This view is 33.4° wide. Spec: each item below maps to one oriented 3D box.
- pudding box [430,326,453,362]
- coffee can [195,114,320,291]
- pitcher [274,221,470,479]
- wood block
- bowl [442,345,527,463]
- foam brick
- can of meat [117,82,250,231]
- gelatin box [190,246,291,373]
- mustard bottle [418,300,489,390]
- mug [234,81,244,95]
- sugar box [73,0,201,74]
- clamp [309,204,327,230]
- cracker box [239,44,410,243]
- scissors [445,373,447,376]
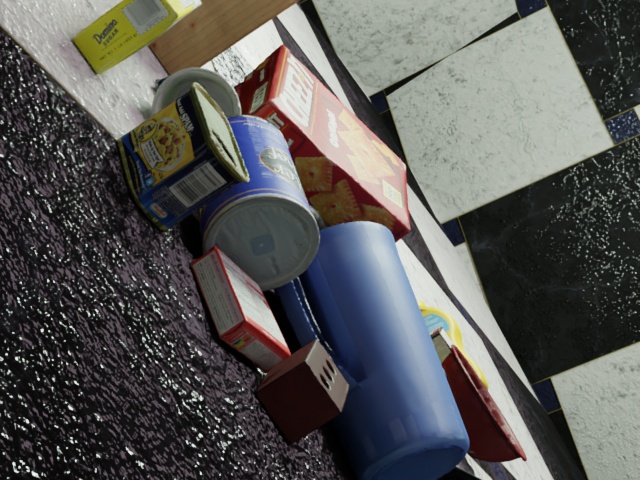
[{"bbox_3d":[0.148,0.182,1.370,0.113,0.090,0.039,57,11,-2],"label":"pudding box"},{"bbox_3d":[-0.065,-0.036,0.974,0.102,0.103,0.140,50,13,-37],"label":"coffee can"},{"bbox_3d":[0.042,0.110,1.012,0.145,0.149,0.243,100,-26,-54],"label":"pitcher"},{"bbox_3d":[-0.102,-0.278,1.230,0.090,0.206,0.091,56,11,-12],"label":"wood block"},{"bbox_3d":[0.180,0.206,1.269,0.162,0.055,0.162,55,6,-10],"label":"bowl"},{"bbox_3d":[-0.014,0.124,0.883,0.053,0.051,0.078,57,10,-4],"label":"foam brick"},{"bbox_3d":[-0.115,-0.068,0.883,0.057,0.084,0.102,48,14,-45],"label":"can of meat"},{"bbox_3d":[-0.067,0.058,0.886,0.073,0.030,0.089,45,12,-49],"label":"gelatin box"},{"bbox_3d":[0.153,0.150,1.471,0.058,0.096,0.192,45,16,-47],"label":"mustard bottle"},{"bbox_3d":[-0.071,-0.144,1.287,0.117,0.093,0.081,85,-7,-45],"label":"mug"},{"bbox_3d":[-0.172,-0.213,1.028,0.048,0.093,0.176,55,10,-16],"label":"sugar box"},{"bbox_3d":[-0.007,0.001,1.116,0.171,0.120,0.039,46,21,-31],"label":"clamp"},{"bbox_3d":[0.006,-0.099,1.183,0.213,0.072,0.164,42,24,-20],"label":"cracker box"},{"bbox_3d":[0.086,0.066,1.222,0.201,0.016,0.096,48,23,-25],"label":"scissors"}]
